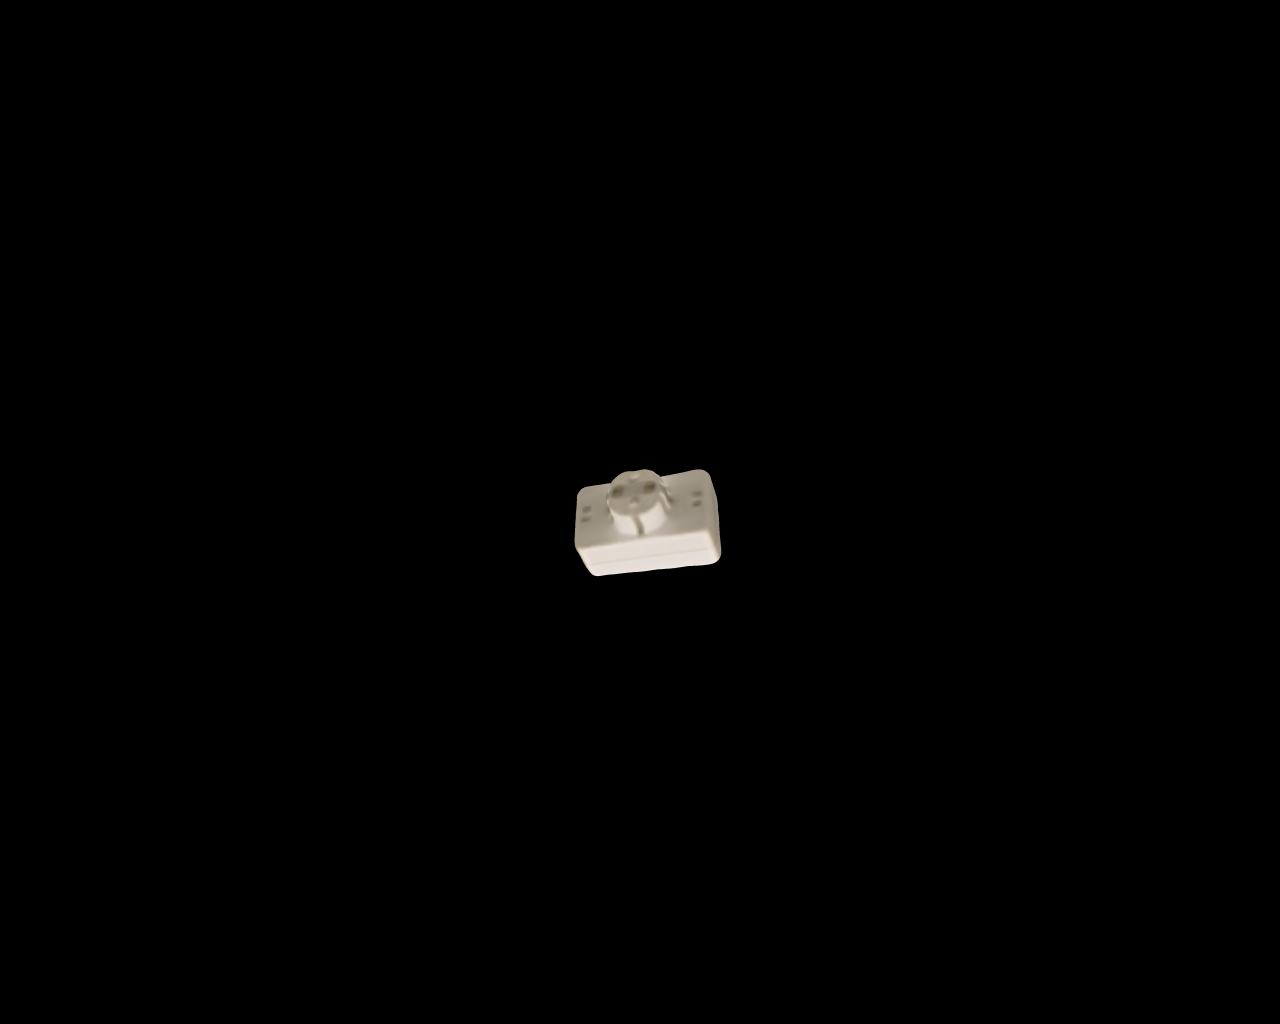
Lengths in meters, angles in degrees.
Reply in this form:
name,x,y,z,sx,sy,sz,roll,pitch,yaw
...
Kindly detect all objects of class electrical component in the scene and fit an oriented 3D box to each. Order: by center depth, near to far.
name,x,y,z,sx,sy,sz,roll,pitch,yaw
electrical component,0.001,-0.003,0.650,0.083,0.047,0.075,-8,-35,11
